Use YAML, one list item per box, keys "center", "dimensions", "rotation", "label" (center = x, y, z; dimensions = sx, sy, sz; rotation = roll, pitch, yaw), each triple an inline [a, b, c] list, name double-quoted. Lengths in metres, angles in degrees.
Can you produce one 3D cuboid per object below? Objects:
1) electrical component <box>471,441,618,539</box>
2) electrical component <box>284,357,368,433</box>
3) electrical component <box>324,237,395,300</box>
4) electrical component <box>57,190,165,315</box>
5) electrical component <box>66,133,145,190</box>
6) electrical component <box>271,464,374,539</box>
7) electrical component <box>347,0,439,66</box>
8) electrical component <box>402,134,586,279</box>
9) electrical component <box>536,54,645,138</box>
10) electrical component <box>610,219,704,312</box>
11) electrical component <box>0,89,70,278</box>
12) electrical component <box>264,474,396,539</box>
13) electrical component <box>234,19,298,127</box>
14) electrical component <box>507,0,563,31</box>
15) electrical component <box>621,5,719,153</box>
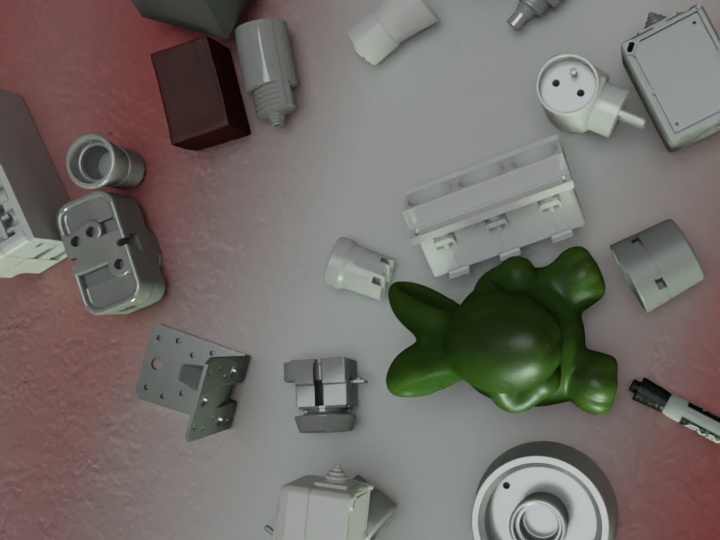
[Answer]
- center: [0.133, 0.182, 0.785]
  dimensions: [0.108, 0.060, 0.108]
  rotation: [-1, 88, 15]
  label: "electrical component"
- center: [-0.027, 0.098, 0.839]
  dimensions: [0.066, 0.048, 0.055]
  rotation: [-5, 79, 14]
  label: "electrical component"
- center: [0.000, 0.000, 0.839]
  dimensions: [0.046, 0.040, 0.040]
  rotation: [20, 93, 10]
  label: "electrical component"
- center: [-0.201, -0.013, 0.882]
  dimensions: [0.054, 0.059, 0.095]
  rotation: [-21, 83, 13]
  label: "electrical component"
- center: [-0.206, -0.086, 0.882]
  dimensions: [0.044, 0.065, 0.044]
  rotation: [0, 89, 15]
  label: "electrical component"
- center: [-0.030, 0.186, 0.772]
  dimensions: [0.061, 0.062, 0.096]
  rotation: [6, 89, 15]
  label: "electrical component"
- center: [0.023, -0.192, 0.839]
  dimensions: [0.065, 0.044, 0.044]
  rotation: [-38, 79, 15]
  label: "electrical component"
- center: [0.100, -0.045, 0.797]
  dimensions: [0.121, 0.078, 0.063]
  rotation: [-20, 112, 13]
  label: "electrical component"
- center: [0.169, -0.121, 0.778]
  dimensions: [0.079, 0.077, 0.044]
  rotation: [25, 94, 14]
  label: "electrical component"
- center: [0.214, -0.004, 0.774]
  dimensions: [0.047, 0.055, 0.055]
  rotation: [-29, 81, 8]
  label: "electrical component"
- center: [-0.302, -0.074, 0.895]
  dimensions: [0.062, 0.089, 0.150]
  rotation: [-29, 81, 12]
  label: "electrical component"
- center: [-0.040, 0.214, 0.834]
  dimensions: [0.074, 0.052, 0.138]
  rotation: [37, 96, 13]
  label: "electrical component"
- center: [-0.073, -0.155, 0.861]
  dimensions: [0.043, 0.043, 0.081]
  rotation: [-12, 85, 14]
  label: "electrical component"
- center: [0.135, -0.208, 0.813]
  dimensions: [0.035, 0.035, 0.061]
  rotation: [43, 101, 13]
  label: "electrical component"
- center: [0.230, -0.140, 0.771]
  dimensions: [0.062, 0.061, 0.096]
  rotation: [-27, 81, 13]
  label: "electrical component"
